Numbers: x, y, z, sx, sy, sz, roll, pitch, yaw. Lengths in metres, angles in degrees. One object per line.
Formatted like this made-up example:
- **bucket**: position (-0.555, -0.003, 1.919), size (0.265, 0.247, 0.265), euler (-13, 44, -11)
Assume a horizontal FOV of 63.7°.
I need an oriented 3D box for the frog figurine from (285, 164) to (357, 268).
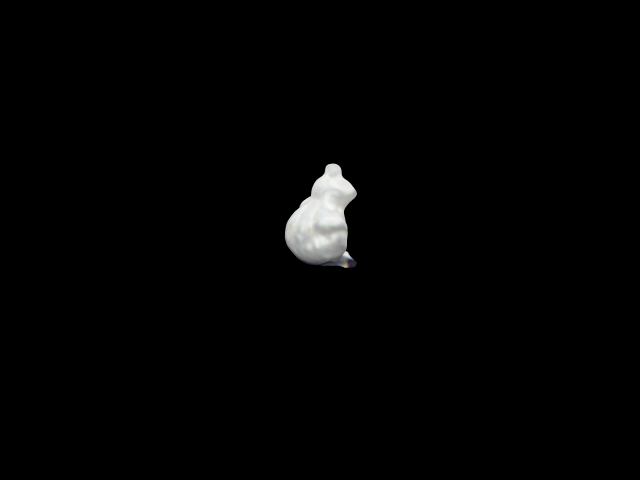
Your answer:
- **frog figurine**: position (0.003, -0.043, 0.850), size (0.123, 0.156, 0.140), euler (-4, 25, -9)
